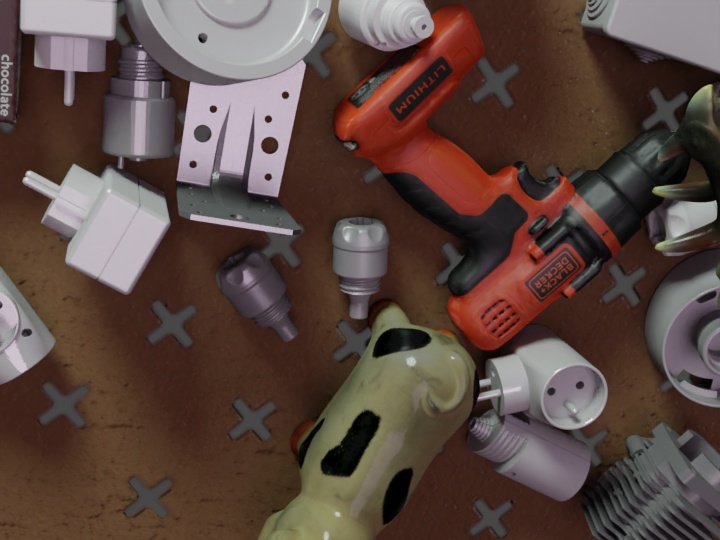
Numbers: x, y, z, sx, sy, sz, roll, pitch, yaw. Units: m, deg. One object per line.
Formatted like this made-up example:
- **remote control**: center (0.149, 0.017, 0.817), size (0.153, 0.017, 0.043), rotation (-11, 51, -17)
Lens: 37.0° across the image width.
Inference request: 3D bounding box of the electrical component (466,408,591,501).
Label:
- **electrical component**: center (0.107, 0.118, 0.714), size (0.081, 0.043, 0.043), rotation (27, 98, -17)

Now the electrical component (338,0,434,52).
- **electrical component**: center (0.018, -0.144, 0.608), size (0.040, 0.078, 0.040), rotation (-10, 115, -23)

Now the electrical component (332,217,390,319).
- **electrical component**: center (0.000, 0.000, 0.663), size (0.035, 0.035, 0.061), rotation (-2, 108, -12)

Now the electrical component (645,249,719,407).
- **electrical component**: center (0.243, 0.040, 0.724), size (0.099, 0.064, 0.099), rotation (0, 111, 0)

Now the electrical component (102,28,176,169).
- **electrical component**: center (-0.124, -0.097, 0.606), size (0.040, 0.040, 0.078), rotation (2, 104, -13)

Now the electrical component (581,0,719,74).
- **electrical component**: center (0.191, -0.173, 0.649), size (0.100, 0.048, 0.099), rotation (14, 102, -16)

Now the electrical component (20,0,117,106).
- **electrical component**: center (-0.155, -0.127, 0.577), size (0.047, 0.065, 0.076), rotation (2, 105, -13)

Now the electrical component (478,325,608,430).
- **electrical component**: center (0.105, 0.071, 0.682), size (0.079, 0.077, 0.044), rotation (-11, 107, -9)

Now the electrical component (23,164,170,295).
- **electrical component**: center (-0.151, -0.033, 0.594), size (0.076, 0.083, 0.047), rotation (29, 97, -18)

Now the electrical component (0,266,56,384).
- **electrical component**: center (-0.230, 0.033, 0.616), size (0.079, 0.044, 0.077), rotation (-32, 109, -2)

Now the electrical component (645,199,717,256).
- **electrical component**: center (0.221, -0.035, 0.697), size (0.062, 0.043, 0.043), rotation (-15, 108, -10)

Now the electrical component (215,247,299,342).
- **electrical component**: center (-0.059, 0.018, 0.655), size (0.035, 0.035, 0.061), rotation (-35, 112, -1)

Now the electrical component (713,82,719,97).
- **electrical component**: center (0.238, -0.104, 0.669), size (0.044, 0.065, 0.044), rotation (1, 87, -18)

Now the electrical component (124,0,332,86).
- **electrical component**: center (-0.076, -0.152, 0.585), size (0.108, 0.060, 0.108), rotation (0, 89, -26)
